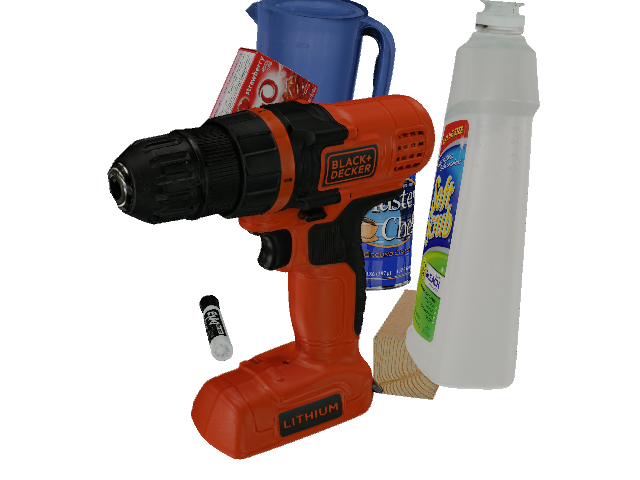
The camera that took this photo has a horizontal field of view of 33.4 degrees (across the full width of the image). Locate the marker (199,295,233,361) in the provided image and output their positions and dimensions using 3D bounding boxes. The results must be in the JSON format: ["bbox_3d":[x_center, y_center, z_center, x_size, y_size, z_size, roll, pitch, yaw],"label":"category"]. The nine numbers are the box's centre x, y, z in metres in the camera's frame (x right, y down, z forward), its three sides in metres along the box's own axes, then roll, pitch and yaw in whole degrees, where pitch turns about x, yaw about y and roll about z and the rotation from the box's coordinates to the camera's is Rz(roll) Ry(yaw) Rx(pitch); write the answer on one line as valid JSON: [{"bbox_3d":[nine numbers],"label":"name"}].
[{"bbox_3d":[-0.096,0.077,0.970,0.020,0.020,0.121,0,17,-12],"label":"marker"}]

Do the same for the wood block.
[{"bbox_3d":[0.146,0.150,1.591,0.091,0.090,0.205,5,18,16],"label":"wood block"}]

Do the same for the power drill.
[{"bbox_3d":[-0.025,0.019,0.558,0.184,0.188,0.057,-13,33,-33],"label":"power drill"}]

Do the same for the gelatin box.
[{"bbox_3d":[-0.050,-0.103,0.879,0.073,0.089,0.030,24,-1,-42],"label":"gelatin box"}]

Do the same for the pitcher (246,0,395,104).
[{"bbox_3d":[-0.010,-0.172,1.302,0.144,0.243,0.149,-7,27,-26],"label":"pitcher"}]

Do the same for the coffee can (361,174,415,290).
[{"bbox_3d":[0.044,-0.030,1.074,0.103,0.140,0.103,2,13,-1],"label":"coffee can"}]

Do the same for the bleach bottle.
[{"bbox_3d":[0.106,-0.033,0.719,0.068,0.251,0.102,2,13,-8],"label":"bleach bottle"}]
